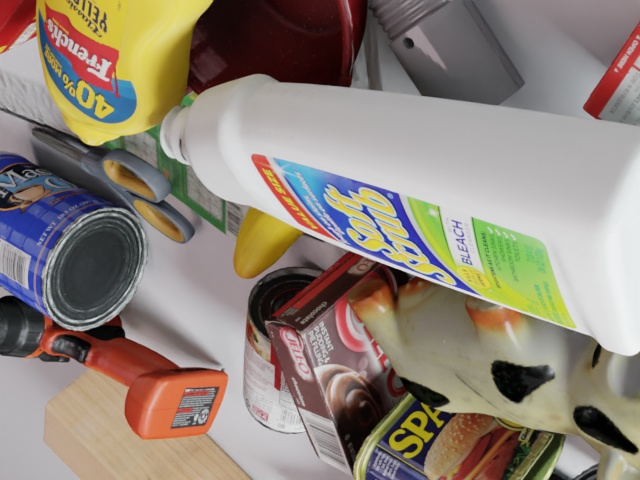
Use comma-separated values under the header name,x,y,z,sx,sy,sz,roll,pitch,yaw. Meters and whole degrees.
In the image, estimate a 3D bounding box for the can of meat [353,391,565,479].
name,x,y,z,sx,sy,sz,roll,pitch,yaw
can of meat,0.083,0.126,0.620,0.084,0.102,0.057,28,141,27

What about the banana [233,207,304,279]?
name,x,y,z,sx,sy,sz,roll,pitch,yaw
banana,-0.001,-0.018,0.622,0.198,0.037,0.069,-9,75,56

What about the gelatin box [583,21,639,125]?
name,x,y,z,sx,sy,sz,roll,pitch,yaw
gelatin box,0.160,-0.056,0.421,0.089,0.030,0.073,39,144,13

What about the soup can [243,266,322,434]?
name,x,y,z,sx,sy,sz,roll,pitch,yaw
soup can,-0.017,0.076,0.718,0.069,0.068,0.102,35,143,23

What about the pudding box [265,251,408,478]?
name,x,y,z,sx,sy,sz,roll,pitch,yaw
pudding box,0.022,0.071,0.648,0.039,0.089,0.113,15,133,43

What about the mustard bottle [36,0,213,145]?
name,x,y,z,sx,sy,sz,roll,pitch,yaw
mustard bottle,-0.108,-0.111,0.558,0.096,0.058,0.192,44,147,10

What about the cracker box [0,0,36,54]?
name,x,y,z,sx,sy,sz,roll,pitch,yaw
cracker box,-0.231,-0.238,0.671,0.164,0.072,0.213,-21,104,55

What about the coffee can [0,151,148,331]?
name,x,y,z,sx,sy,sz,roll,pitch,yaw
coffee can,-0.222,-0.001,0.854,0.140,0.102,0.103,25,138,34

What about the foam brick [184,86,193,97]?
name,x,y,z,sx,sy,sz,roll,pitch,yaw
foam brick,-0.096,-0.122,0.638,0.051,0.052,0.078,-20,105,55

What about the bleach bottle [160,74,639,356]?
name,x,y,z,sx,sy,sz,roll,pitch,yaw
bleach bottle,0.031,-0.024,0.493,0.251,0.068,0.102,15,151,33

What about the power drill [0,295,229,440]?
name,x,y,z,sx,sy,sz,roll,pitch,yaw
power drill,-0.182,0.095,0.860,0.188,0.184,0.057,25,99,29

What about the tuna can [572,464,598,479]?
name,x,y,z,sx,sy,sz,roll,pitch,yaw
tuna can,0.168,0.161,0.566,0.086,0.086,0.034,27,141,31

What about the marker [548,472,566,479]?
name,x,y,z,sx,sy,sz,roll,pitch,yaw
marker,0.131,0.145,0.653,0.121,0.020,0.020,28,140,31

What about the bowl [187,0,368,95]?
name,x,y,z,sx,sy,sz,roll,pitch,yaw
bowl,-0.029,-0.135,0.545,0.162,0.055,0.162,30,141,28

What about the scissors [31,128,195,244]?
name,x,y,z,sx,sy,sz,roll,pitch,yaw
scissors,-0.157,-0.043,0.814,0.202,0.016,0.096,15,147,56

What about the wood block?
name,x,y,z,sx,sy,sz,roll,pitch,yaw
wood block,-0.153,0.212,0.986,0.206,0.090,0.091,41,145,14
